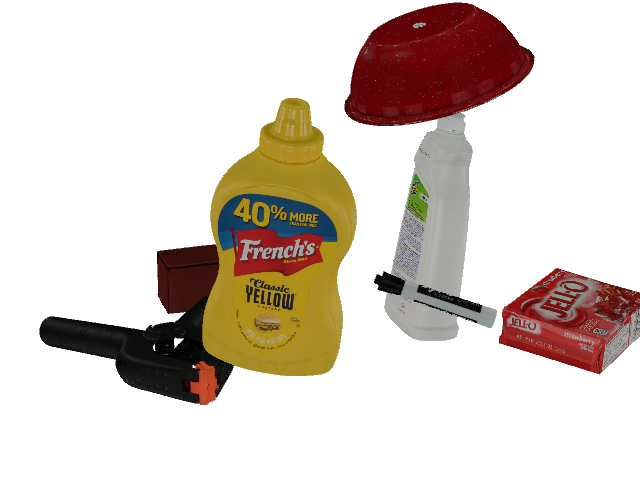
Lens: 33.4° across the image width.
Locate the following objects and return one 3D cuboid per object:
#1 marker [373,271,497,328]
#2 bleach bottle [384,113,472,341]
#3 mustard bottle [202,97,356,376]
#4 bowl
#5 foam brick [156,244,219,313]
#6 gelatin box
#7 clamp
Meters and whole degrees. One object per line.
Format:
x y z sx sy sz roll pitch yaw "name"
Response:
0.110 0.056 1.029 0.121 0.020 0.020 19 1 3 "marker"
0.132 -0.019 1.209 0.068 0.251 0.103 0 21 -23 "bleach bottle"
-0.026 -0.003 0.712 0.096 0.192 0.058 11 28 7 "mustard bottle"
0.090 -0.153 0.877 0.162 0.055 0.162 -16 25 7 "bowl"
-0.126 0.038 1.100 0.078 0.051 0.053 -6 20 -19 "foam brick"
0.175 0.053 0.728 0.073 0.030 0.089 17 27 33 "gelatin box"
-0.121 0.085 0.879 0.164 0.036 0.210 -10 16 -32 "clamp"
